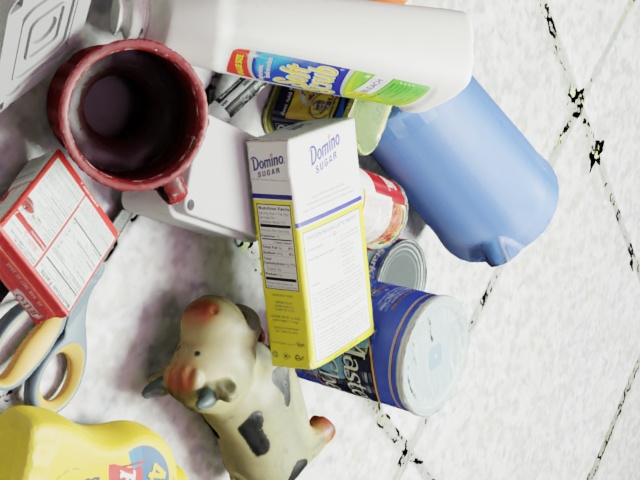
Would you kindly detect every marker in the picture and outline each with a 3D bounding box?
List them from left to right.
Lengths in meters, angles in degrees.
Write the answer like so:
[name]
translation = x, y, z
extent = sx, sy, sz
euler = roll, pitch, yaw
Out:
[marker]
translation = -0.042, -0.130, 0.817
extent = 0.121, 0.020, 0.020
euler = -44, 135, -7

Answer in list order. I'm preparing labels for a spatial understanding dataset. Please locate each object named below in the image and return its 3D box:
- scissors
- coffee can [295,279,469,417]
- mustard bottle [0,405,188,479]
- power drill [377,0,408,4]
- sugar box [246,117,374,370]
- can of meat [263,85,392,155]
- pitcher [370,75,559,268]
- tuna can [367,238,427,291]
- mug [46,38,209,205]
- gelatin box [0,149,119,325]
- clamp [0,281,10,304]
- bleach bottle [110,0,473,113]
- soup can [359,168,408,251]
[scissors]
translation = -0.160, 0.041, 0.748
extent = 0.201, 0.016, 0.096
euler = -50, 139, -38
[coffee can]
translation = 0.042, 0.085, 0.919
extent = 0.102, 0.141, 0.103
euler = -18, 113, -49
[mustard bottle]
translation = -0.156, 0.174, 0.753
extent = 0.191, 0.058, 0.096
euler = 22, 90, -53
[power drill]
translation = 0.027, -0.292, 0.870
extent = 0.184, 0.057, 0.188
euler = 4, 99, -57
[sugar box]
translation = -0.005, 0.001, 0.810
extent = 0.093, 0.048, 0.176
euler = -25, 111, -53
[can of meat]
translation = 0.013, -0.122, 0.872
extent = 0.057, 0.084, 0.102
euler = 33, 73, -51
[pitcher]
translation = 0.115, -0.097, 0.992
extent = 0.145, 0.149, 0.242
euler = -54, 136, -6
[tuna can]
translation = 0.066, 0.039, 1.028
extent = 0.085, 0.034, 0.086
euler = -18, 113, -49
[mug]
translation = -0.122, -0.074, 0.686
extent = 0.093, 0.082, 0.117
euler = -38, 114, -13
[gelatin box]
translation = -0.173, -0.002, 0.674
extent = 0.073, 0.030, 0.089
euler = 59, 32, -27
[clamp]
translation = -0.244, 0.067, 0.623
extent = 0.120, 0.039, 0.171
euler = 36, 68, -54
[bleach bottle]
translation = -0.022, -0.140, 0.751
extent = 0.250, 0.103, 0.068
euler = 3, 83, -23
[soup can]
translation = 0.021, -0.031, 0.922
extent = 0.102, 0.069, 0.068
euler = 15, 87, -52
